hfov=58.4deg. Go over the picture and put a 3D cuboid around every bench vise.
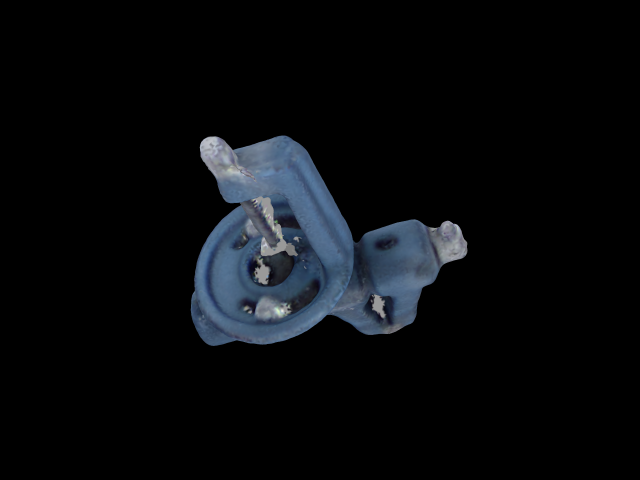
[{"bbox_3d":[-0.002,-0.007,0.406,0.208,0.220,0.121,-23,59,-15],"label":"bench vise"}]
